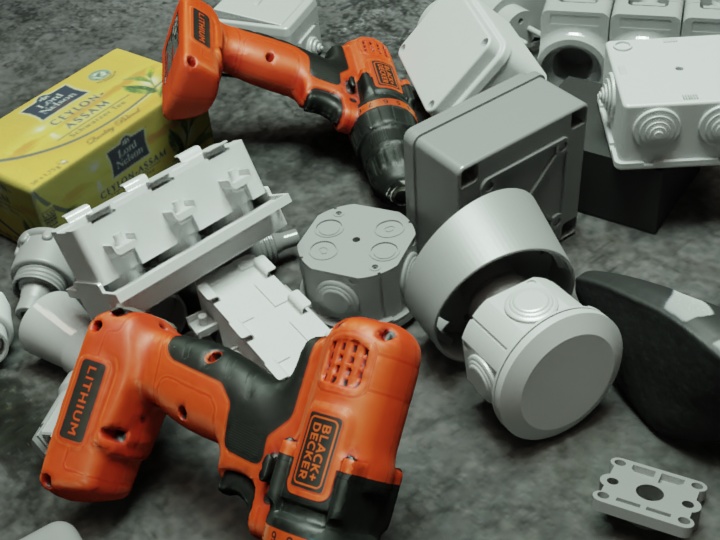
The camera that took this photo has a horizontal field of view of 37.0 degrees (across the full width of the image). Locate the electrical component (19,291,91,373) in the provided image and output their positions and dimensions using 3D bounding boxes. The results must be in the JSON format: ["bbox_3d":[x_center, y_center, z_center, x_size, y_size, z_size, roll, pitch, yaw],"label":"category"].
[{"bbox_3d":[-0.170,0.046,0.655,0.065,0.044,0.044,30,52,29],"label":"electrical component"}]

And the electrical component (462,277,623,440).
[{"bbox_3d":[0.098,0.048,0.587,0.080,0.080,0.051,-23,38,-18],"label":"electrical component"}]

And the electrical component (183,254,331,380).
[{"bbox_3d":[-0.047,0.048,0.618,0.079,0.063,0.121,-26,44,-22],"label":"electrical component"}]

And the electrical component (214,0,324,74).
[{"bbox_3d":[-0.077,-0.203,0.921,0.096,0.061,0.061,11,43,19],"label":"electrical component"}]

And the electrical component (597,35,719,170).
[{"bbox_3d":[0.206,-0.112,0.701,0.100,0.048,0.099,-2,40,5],"label":"electrical component"}]

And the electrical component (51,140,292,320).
[{"bbox_3d":[-0.113,-0.026,0.633,0.121,0.063,0.079,-34,19,-29],"label":"electrical component"}]

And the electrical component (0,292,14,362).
[{"bbox_3d":[-0.237,0.041,0.667,0.043,0.043,0.062,-16,43,-11],"label":"electrical component"}]

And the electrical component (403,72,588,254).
[{"bbox_3d":[0.086,-0.055,0.687,0.109,0.108,0.056,-29,48,-24],"label":"electrical component"}]

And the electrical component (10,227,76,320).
[{"bbox_3d":[-0.208,0.006,0.705,0.048,0.048,0.062,0,49,8],"label":"electrical component"}]

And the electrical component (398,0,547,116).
[{"bbox_3d":[0.082,-0.155,0.815,0.057,0.078,0.113,28,26,-30],"label":"electrical component"}]

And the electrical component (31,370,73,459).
[{"bbox_3d":[-0.159,0.086,0.608,0.040,0.040,0.046,9,48,18],"label":"electrical component"}]

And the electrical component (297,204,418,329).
[{"bbox_3d":[0.000,0.000,0.677,0.080,0.051,0.080,-4,40,3],"label":"electrical component"}]

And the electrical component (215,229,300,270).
[{"bbox_3d":[-0.070,-0.013,0.716,0.061,0.035,0.035,-18,41,-17],"label":"electrical component"}]

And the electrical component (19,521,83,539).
[{"bbox_3d":[-0.136,0.166,0.497,0.059,0.053,0.095,-27,44,-22],"label":"electrical component"}]

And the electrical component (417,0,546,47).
[{"bbox_3d":[0.123,-0.205,0.903,0.138,0.052,0.074,-26,44,-22],"label":"electrical component"}]

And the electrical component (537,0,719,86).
[{"bbox_3d":[0.213,-0.161,0.809,0.150,0.089,0.061,7,42,15],"label":"electrical component"}]

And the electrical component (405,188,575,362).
[{"bbox_3d":[0.074,0.004,0.629,0.099,0.099,0.064,-18,48,-13],"label":"electrical component"}]

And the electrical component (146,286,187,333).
[{"bbox_3d":[-0.132,0.002,0.691,0.079,0.044,0.077,-36,46,-9],"label":"electrical component"}]
